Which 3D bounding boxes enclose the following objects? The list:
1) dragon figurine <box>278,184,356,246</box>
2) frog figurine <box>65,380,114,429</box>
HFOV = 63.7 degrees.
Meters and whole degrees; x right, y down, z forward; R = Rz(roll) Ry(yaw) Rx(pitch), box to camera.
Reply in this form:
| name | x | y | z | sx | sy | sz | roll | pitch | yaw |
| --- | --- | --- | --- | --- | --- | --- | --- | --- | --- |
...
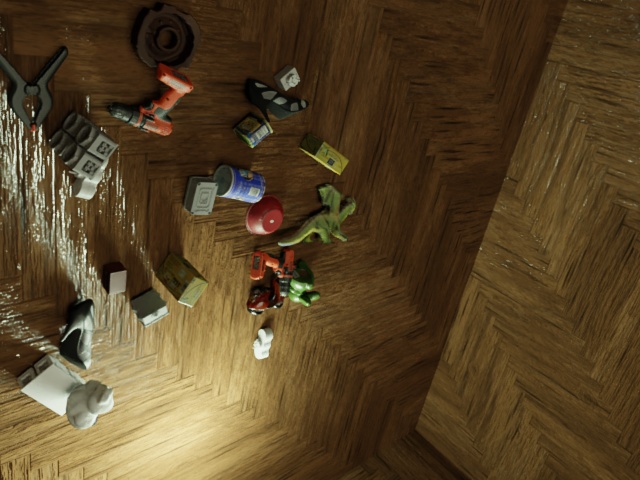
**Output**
| name | x | y | z | sx | sy | sz | roll | pitch | yaw |
| --- | --- | --- | --- | --- | --- | --- | --- | --- | --- |
| dragon figurine | 0.006 | -0.102 | 2.029 | 0.122 | 0.241 | 0.411 | 11 | 10 | 43 |
| frog figurine | -0.687 | 0.489 | 1.536 | 0.122 | 0.140 | 0.157 | 28 | -33 | -22 |
